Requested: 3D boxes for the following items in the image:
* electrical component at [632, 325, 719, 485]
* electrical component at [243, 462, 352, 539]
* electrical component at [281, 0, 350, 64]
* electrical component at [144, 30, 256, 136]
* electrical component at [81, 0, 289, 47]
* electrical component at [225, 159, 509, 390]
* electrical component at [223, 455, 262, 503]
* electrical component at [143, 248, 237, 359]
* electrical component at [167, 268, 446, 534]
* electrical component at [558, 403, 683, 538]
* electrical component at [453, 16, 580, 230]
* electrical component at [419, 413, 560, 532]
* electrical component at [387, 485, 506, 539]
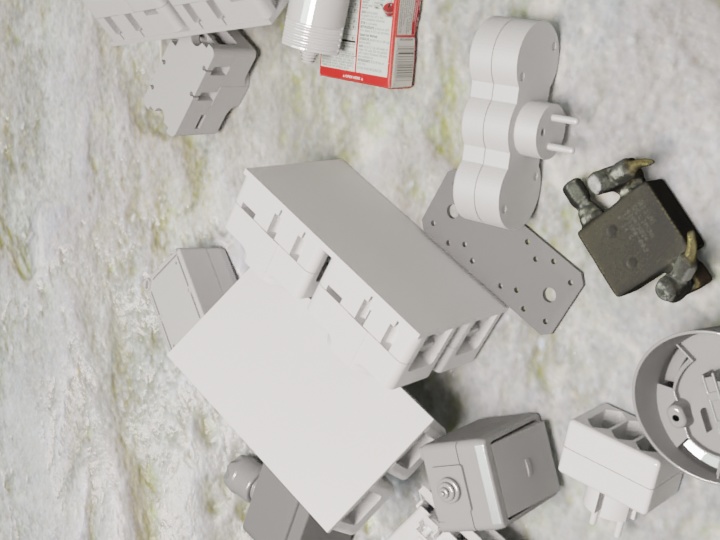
[{"bbox_3d":[0.218,0.079,0.640,0.099,0.064,0.099,8,103,39],"label":"electrical component"},{"bbox_3d":[-0.038,0.178,0.869,0.057,0.078,0.113,36,120,33],"label":"electrical component"},{"bbox_3d":[-0.030,-0.190,0.777,0.043,0.043,0.081,29,118,33],"label":"electrical component"},{"bbox_3d":[-0.132,-0.161,0.901,0.050,0.056,0.089,49,125,23],"label":"electrical component"},{"bbox_3d":[-0.125,-0.240,0.839,0.186,0.105,0.060,4,142,40],"label":"electrical component"},{"bbox_3d":[0.000,0.000,0.785,0.186,0.105,0.060,44,123,26],"label":"electrical component"},{"bbox_3d":[-0.089,0.190,0.944,0.061,0.035,0.035,28,115,31],"label":"electrical component"},{"bbox_3d":[-0.142,0.023,0.945,0.062,0.061,0.096,-40,64,38],"label":"electrical component"},{"bbox_3d":[-0.039,0.092,0.797,0.105,0.060,0.186,-46,65,-1],"label":"electrical component"},{"bbox_3d":[0.169,0.139,0.706,0.066,0.047,0.076,24,115,36],"label":"electrical component"},{"bbox_3d":[0.111,-0.094,0.708,0.074,0.052,0.138,17,108,37],"label":"electrical component"},{"bbox_3d":[0.089,0.140,0.741,0.061,0.096,0.061,-14,89,38],"label":"electrical component"},{"bbox_3d":[0.081,0.220,0.776,0.121,0.063,0.078,40,162,28],"label":"electrical component"}]
